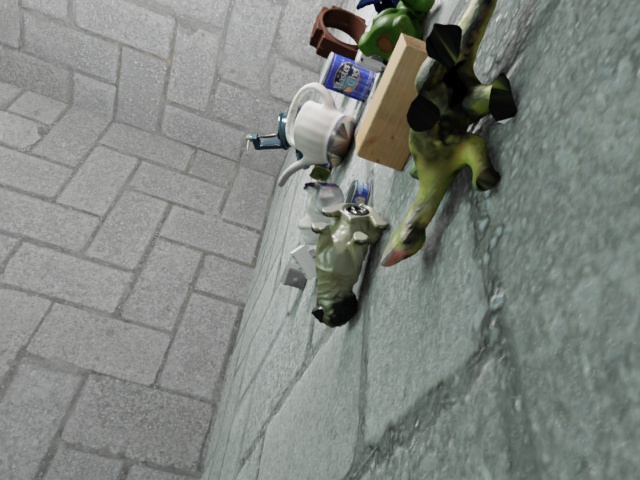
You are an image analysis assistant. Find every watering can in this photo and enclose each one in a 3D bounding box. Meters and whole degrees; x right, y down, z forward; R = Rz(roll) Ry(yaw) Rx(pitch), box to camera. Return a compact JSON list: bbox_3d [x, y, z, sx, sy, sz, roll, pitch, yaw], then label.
[{"bbox_3d":[-0.017,-0.280,1.516,0.226,0.341,0.105,30,30,28],"label":"watering can"}]

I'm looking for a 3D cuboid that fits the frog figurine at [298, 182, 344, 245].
[{"bbox_3d":[0.004,-0.067,1.327,0.123,0.159,0.137,-3,0,-24],"label":"frog figurine"}]

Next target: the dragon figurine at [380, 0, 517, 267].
[{"bbox_3d":[0.157,-0.159,0.680,0.122,0.415,0.240,18,-12,-2],"label":"dragon figurine"}]
